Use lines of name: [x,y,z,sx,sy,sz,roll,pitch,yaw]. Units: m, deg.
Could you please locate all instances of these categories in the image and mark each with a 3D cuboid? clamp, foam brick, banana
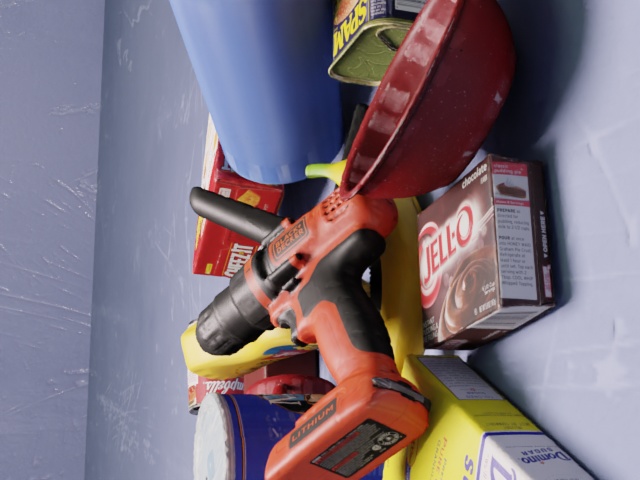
clamp: [-0.005,0.001,0.807,0.036,0.164,0.210,63,-174,-56]
foam brick: [-0.037,0.132,0.995,0.078,0.053,0.051,141,129,-66]
banana: [0.047,0.009,0.749,0.070,0.037,0.198,-35,52,22]

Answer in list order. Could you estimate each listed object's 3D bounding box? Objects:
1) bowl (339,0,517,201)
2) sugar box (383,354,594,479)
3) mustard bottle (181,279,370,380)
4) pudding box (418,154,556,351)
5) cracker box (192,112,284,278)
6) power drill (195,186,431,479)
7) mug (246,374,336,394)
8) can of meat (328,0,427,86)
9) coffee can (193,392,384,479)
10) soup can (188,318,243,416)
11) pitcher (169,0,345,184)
bowl: [0.071,-0.085,0.640,0.162,0.055,0.162,-62,7,13]
sugar box: [0.091,0.141,0.612,0.176,0.048,0.093,-135,51,-68]
mustard bottle: [-0.021,0.067,0.864,0.192,0.096,0.058,-22,77,43]
pudding box: [0.094,0.011,0.632,0.114,0.039,0.090,137,134,-64]
cracker box: [-0.076,-0.092,1.062,0.164,0.072,0.213,112,163,-55]
power drill: [-0.011,0.070,0.695,0.185,0.057,0.188,-42,41,27]
mug: [-0.025,0.158,0.879,0.117,0.093,0.081,68,-163,-59]
can of meat: [0.045,-0.173,0.786,0.102,0.057,0.084,142,131,-66]
coffee can: [-0.013,0.162,0.773,0.103,0.140,0.103,-177,90,-72]
soup can: [-0.116,0.143,1.208,0.069,0.068,0.102,130,140,-62]
pitcher: [-0.043,-0.172,0.863,0.243,0.149,0.145,78,167,-45]
